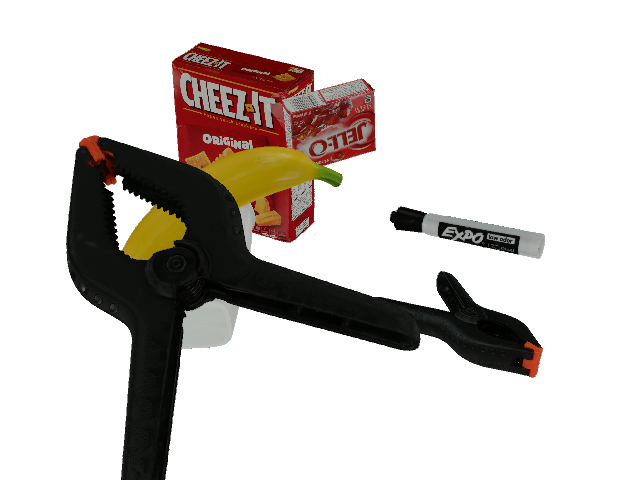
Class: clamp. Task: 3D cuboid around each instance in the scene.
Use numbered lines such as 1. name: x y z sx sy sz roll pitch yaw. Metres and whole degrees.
1. clamp: -0.060 0.019 0.552 0.164 0.210 0.036 -25 -29 -11
2. clamp: 0.143 0.077 1.023 0.172 0.039 0.120 25 37 30

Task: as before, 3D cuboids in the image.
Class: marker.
1. marker: 0.110 -0.007 0.815 0.121 0.020 0.020 12 5 25

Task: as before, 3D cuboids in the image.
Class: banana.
1. banana: -0.082 -0.014 0.762 0.198 0.069 0.037 -30 25 7

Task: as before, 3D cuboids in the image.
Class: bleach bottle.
1. bleach bottle: -0.128 0.012 1.157 0.102 0.068 0.250 0 35 4

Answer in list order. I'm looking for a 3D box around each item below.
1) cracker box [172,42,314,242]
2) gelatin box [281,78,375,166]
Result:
1. cracker box: -0.093 -0.116 1.304 0.164 0.214 0.072 18 38 24
2. gelatin box: 0.010 -0.112 1.044 0.089 0.073 0.030 -16 43 -14
